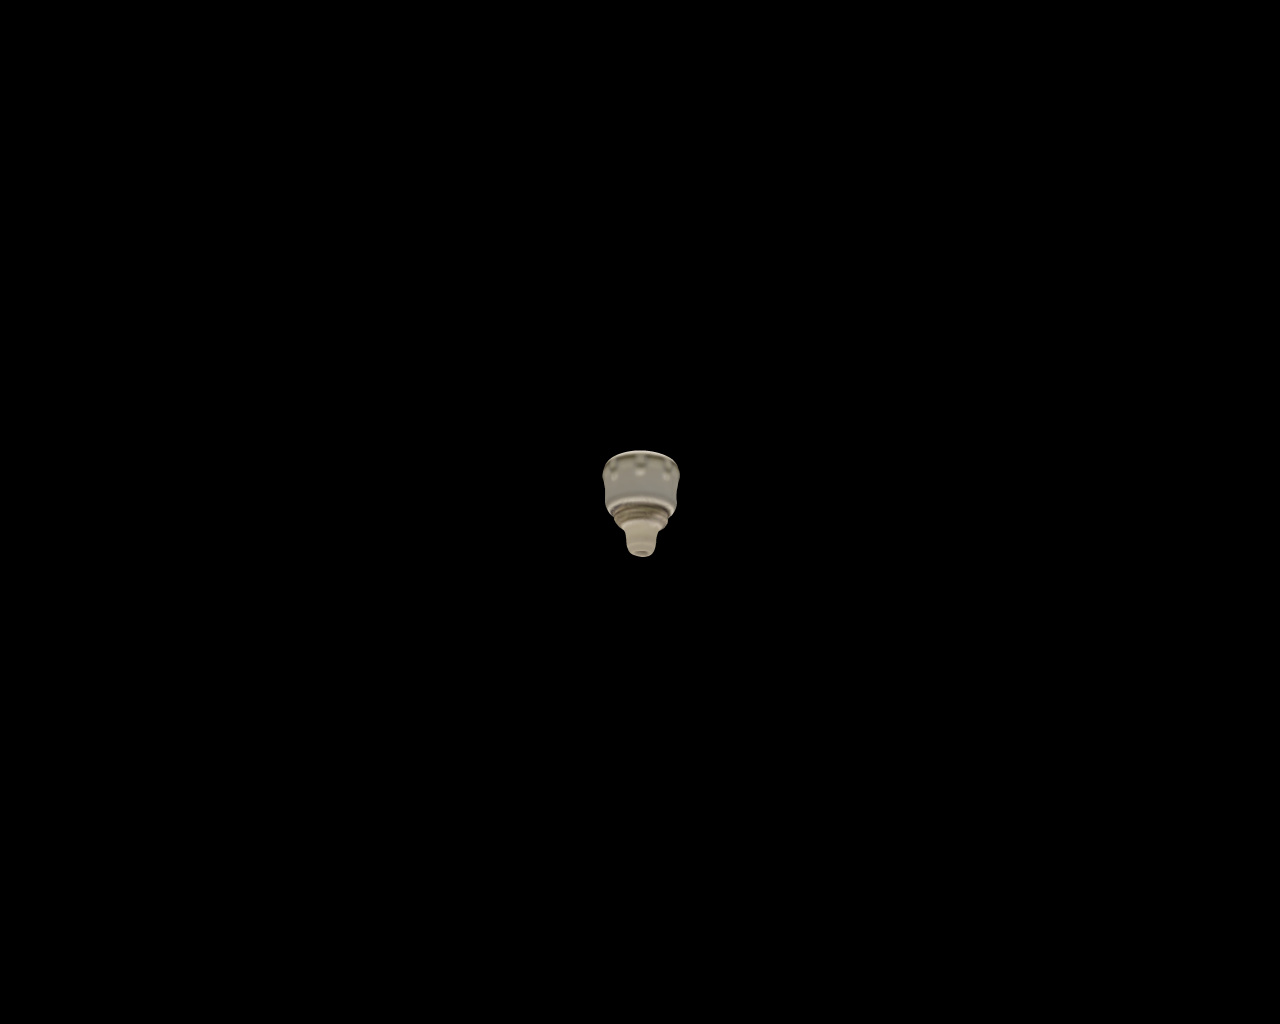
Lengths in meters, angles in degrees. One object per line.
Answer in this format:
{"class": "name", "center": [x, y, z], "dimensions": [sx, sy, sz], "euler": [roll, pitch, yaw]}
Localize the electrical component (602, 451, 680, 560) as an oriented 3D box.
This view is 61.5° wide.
{"class": "electrical component", "center": [0.001, -0.003, 0.650], "dimensions": [0.048, 0.062, 0.048], "euler": [0, -22, 0]}
